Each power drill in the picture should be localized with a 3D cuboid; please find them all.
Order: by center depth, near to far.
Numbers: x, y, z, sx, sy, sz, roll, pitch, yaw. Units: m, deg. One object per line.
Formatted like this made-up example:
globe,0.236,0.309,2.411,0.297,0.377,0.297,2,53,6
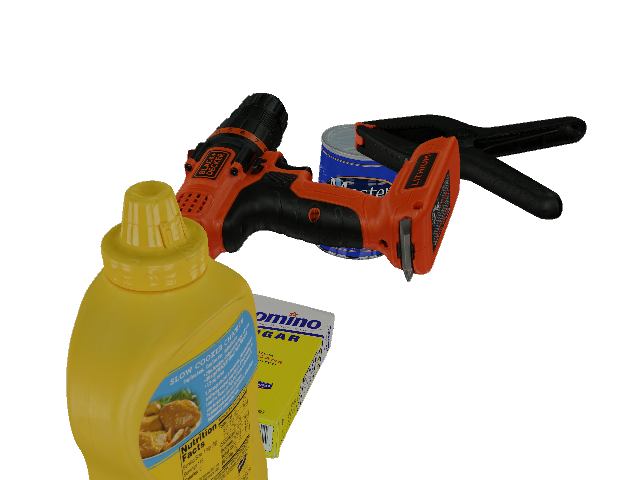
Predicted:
power drill,-0.001,-0.042,0.745,0.188,0.057,0.184,5,41,18

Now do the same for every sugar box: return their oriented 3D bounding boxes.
sugar box,-0.054,0.111,0.928,0.093,0.048,0.176,13,32,10

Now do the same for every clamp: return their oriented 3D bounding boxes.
clamp,0.136,-0.084,0.969,0.210,0.036,0.164,14,35,22

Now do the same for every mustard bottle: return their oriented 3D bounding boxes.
mustard bottle,-0.062,0.064,0.445,0.058,0.192,0.096,17,35,28

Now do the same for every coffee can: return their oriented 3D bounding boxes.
coffee can,0.046,-0.061,1.329,0.103,0.140,0.103,4,27,-2

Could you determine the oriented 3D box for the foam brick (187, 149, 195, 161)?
foam brick,-0.098,-0.050,1.038,0.053,0.051,0.078,-4,34,-18
